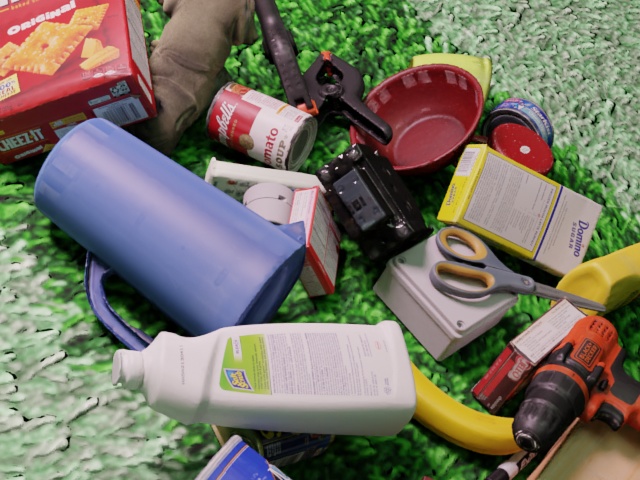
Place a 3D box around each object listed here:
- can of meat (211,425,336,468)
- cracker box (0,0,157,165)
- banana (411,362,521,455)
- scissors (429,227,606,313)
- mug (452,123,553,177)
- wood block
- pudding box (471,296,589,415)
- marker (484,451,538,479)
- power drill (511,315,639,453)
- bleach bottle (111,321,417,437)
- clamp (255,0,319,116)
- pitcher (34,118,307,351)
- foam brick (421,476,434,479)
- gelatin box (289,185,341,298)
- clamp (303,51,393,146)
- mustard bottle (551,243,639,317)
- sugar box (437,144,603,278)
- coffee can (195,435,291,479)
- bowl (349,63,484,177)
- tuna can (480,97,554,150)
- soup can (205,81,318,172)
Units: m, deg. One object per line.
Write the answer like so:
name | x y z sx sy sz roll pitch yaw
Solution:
can of meat | -0.046 0.151 0.938 0.083 0.058 0.102 -10 57 -35
cracker box | -0.262 -0.195 1.073 0.164 0.072 0.214 -17 55 4
banana | 0.125 0.157 1.024 0.198 0.037 0.069 25 59 4
scissors | 0.200 0.031 1.110 0.201 0.016 0.096 5 50 -23
mug | 0.210 -0.087 1.254 0.117 0.082 0.093 26 45 -3
wood block | 0.239 0.236 0.979 0.090 0.091 0.205 42 47 13
pudding box | 0.211 0.116 1.071 0.039 0.090 0.113 44 46 15
marker | 0.194 0.210 1.030 0.020 0.020 0.120 46 47 16
power drill | 0.274 0.168 0.949 0.188 0.057 0.184 38 45 10
bleach bottle | -0.047 0.109 0.889 0.250 0.068 0.102 7 48 -23
clamp | -0.045 -0.219 1.221 0.036 0.164 0.210 -20 69 1
pitcher | -0.146 0.003 0.980 0.243 0.145 0.149 35 33 11
foam brick | 0.090 0.247 0.905 0.051 0.078 0.053 28 45 -4
gelatin box | -0.007 0.001 1.077 0.030 0.073 0.089 -10 44 18
clamp | 0.025 -0.159 1.237 0.120 0.039 0.171 3 49 3
mustard bottle | 0.351 0.039 1.203 0.191 0.096 0.058 -17 62 -36
sugar box | 0.223 -0.030 1.183 0.176 0.048 0.093 25 85 -27
coffee can | -0.043 0.236 0.832 0.140 0.103 0.102 37 45 7
bowl | 0.118 -0.127 1.230 0.162 0.055 0.162 -15 48 18
tuna can | 0.239 -0.128 1.302 0.086 0.086 0.033 42 48 12
soup can | -0.062 -0.120 1.143 0.102 0.068 0.068 25 43 15
